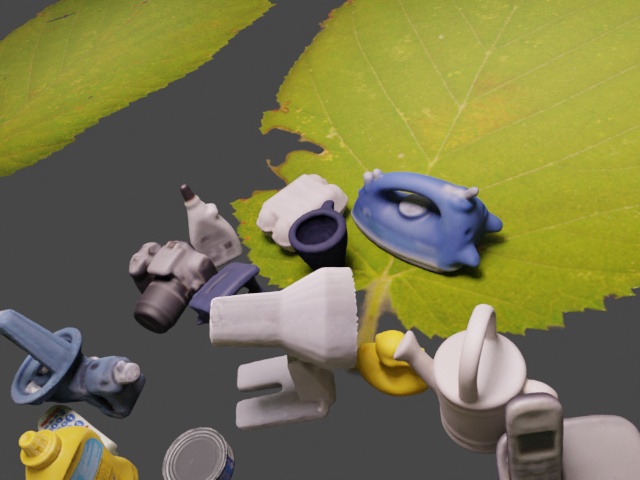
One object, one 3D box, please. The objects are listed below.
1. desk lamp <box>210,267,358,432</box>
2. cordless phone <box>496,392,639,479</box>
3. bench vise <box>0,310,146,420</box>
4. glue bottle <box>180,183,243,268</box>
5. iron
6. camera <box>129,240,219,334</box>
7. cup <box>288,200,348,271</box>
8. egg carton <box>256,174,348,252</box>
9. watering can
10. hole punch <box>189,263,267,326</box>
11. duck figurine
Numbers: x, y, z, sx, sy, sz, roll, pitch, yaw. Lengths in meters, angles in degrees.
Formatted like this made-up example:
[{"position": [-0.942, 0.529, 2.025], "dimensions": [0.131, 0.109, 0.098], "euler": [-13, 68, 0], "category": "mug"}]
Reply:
[{"position": [-0.037, 0.134, 0.706], "dimensions": [0.203, 0.214, 0.118], "euler": [-13, 44, 6], "category": "desk lamp"}, {"position": [0.247, 0.205, 0.559], "dimensions": [0.147, 0.185, 0.094], "euler": [-14, 44, 6], "category": "cordless phone"}, {"position": [-0.352, 0.155, 0.788], "dimensions": [0.207, 0.220, 0.121], "euler": [-14, 44, 6], "category": "bench vise"}, {"position": [-0.190, -0.026, 0.947], "dimensions": [0.078, 0.173, 0.037], "euler": [-25, 44, -6], "category": "glue bottle"}, {"position": [0.141, -0.053, 0.884], "dimensions": [0.257, 0.142, 0.119], "euler": [19, 55, 33], "category": "iron"}, {"position": [-0.255, 0.072, 0.924], "dimensions": [0.142, 0.101, 0.137], "euler": [7, 50, 25], "category": "camera"}, {"position": [0.008, 0.003, 0.907], "dimensions": [0.091, 0.095, 0.118], "euler": [1, 47, 20], "category": "cup"}, {"position": [-0.030, -0.049, 0.990], "dimensions": [0.150, 0.069, 0.107], "euler": [-39, 47, -20], "category": "egg carton"}, {"position": [0.168, 0.149, 0.635], "dimensions": [0.172, 0.194, 0.101], "euler": [-6, 45, 14], "category": "watering can"}, {"position": [-0.145, 0.083, 0.882], "dimensions": [0.100, 0.091, 0.109], "euler": [25, 58, 36], "category": "hole punch"}, {"position": [0.093, 0.149, 0.739], "dimensions": [0.104, 0.086, 0.077], "euler": [11, 51, 28], "category": "duck figurine"}]
